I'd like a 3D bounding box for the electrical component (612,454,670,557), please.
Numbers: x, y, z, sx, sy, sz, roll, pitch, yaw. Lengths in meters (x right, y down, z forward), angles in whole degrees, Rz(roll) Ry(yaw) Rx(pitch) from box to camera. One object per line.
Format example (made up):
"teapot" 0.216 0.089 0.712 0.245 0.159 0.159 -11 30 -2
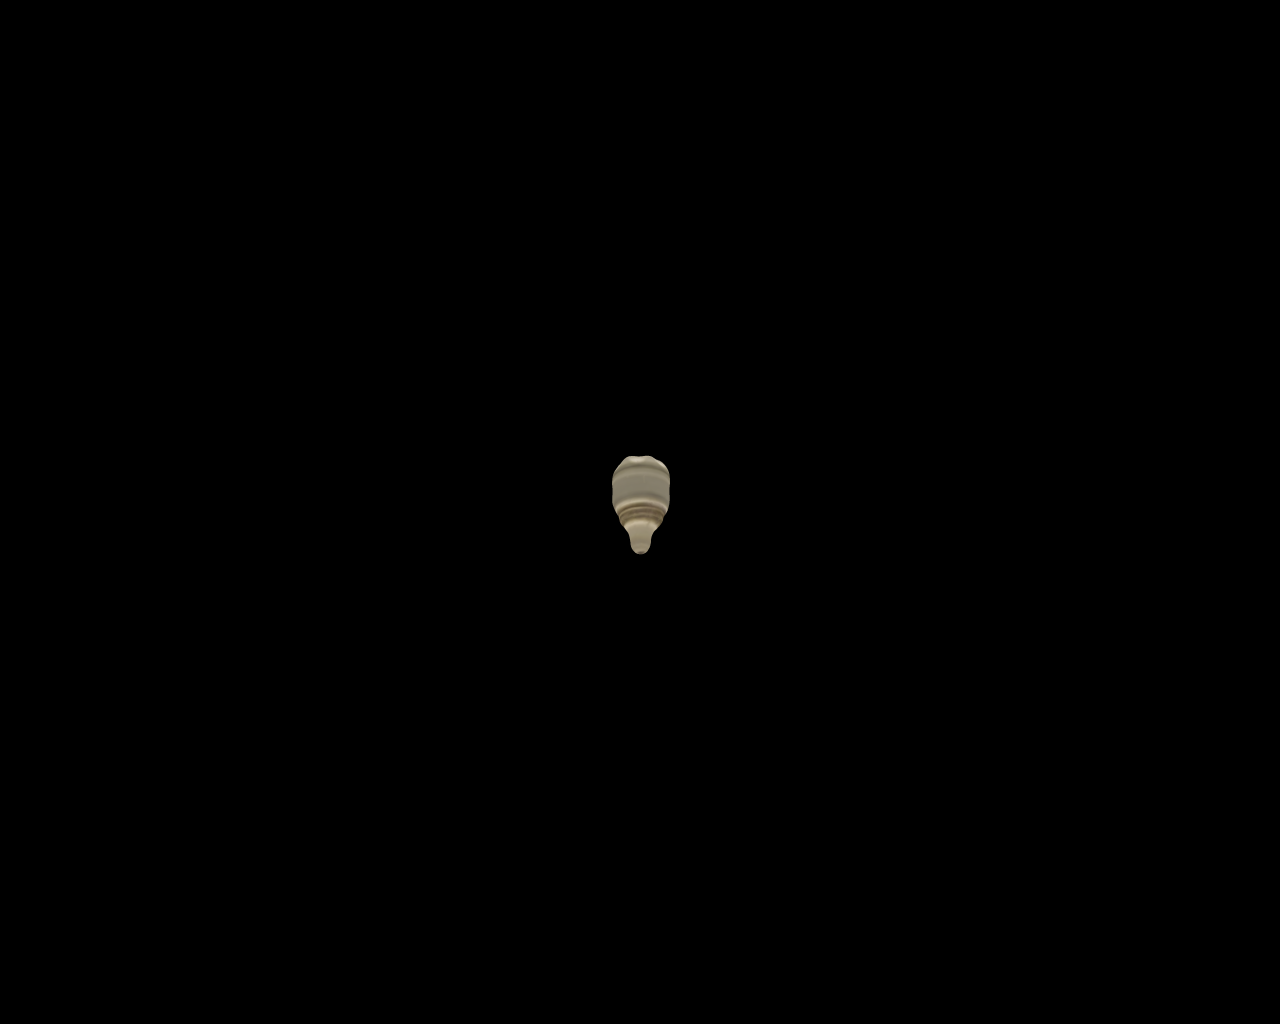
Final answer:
"electrical component" 0.001 -0.003 0.650 0.035 0.061 0.035 0 -27 0
